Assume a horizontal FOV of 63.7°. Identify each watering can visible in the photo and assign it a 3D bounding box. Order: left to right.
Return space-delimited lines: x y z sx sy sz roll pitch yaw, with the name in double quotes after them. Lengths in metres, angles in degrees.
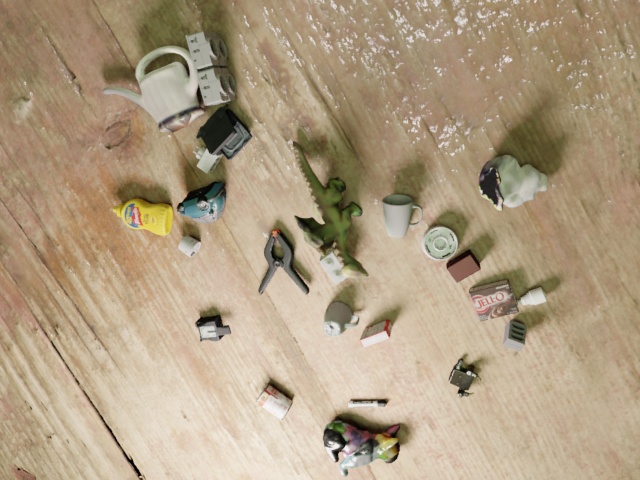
-0.468 -0.413 1.481 0.345 0.105 0.223 -17 100 29 "watering can"

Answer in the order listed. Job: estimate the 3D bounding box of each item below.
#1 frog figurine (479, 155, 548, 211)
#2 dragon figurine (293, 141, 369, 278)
0.494 -0.154 1.319 0.160 0.122 0.137 -18 92 -18 "frog figurine"
0.004 -0.069 1.377 0.121 0.246 0.409 -34 97 25 "dragon figurine"
